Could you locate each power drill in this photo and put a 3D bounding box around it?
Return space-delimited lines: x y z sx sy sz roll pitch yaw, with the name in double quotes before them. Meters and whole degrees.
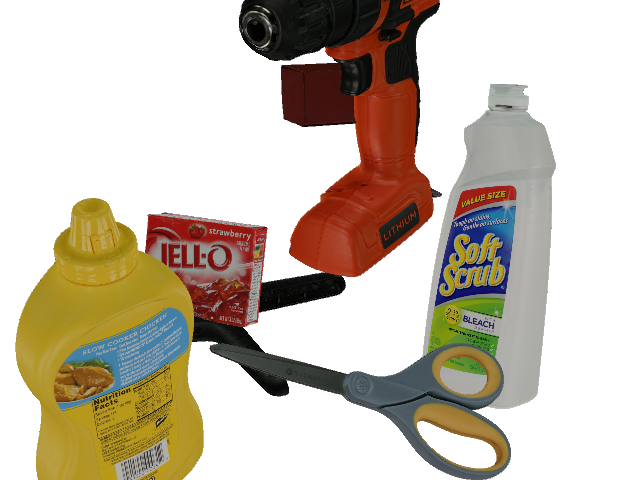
"power drill" 0.020 -0.077 0.599 0.057 0.188 0.184 21 36 29

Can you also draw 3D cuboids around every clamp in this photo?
"clamp" -0.094 0.074 1.014 0.210 0.036 0.164 7 37 12

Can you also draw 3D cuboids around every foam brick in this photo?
"foam brick" 0.009 -0.135 0.986 0.078 0.051 0.053 -6 18 -23

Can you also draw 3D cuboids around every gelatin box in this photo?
"gelatin box" -0.087 0.021 0.789 0.089 0.073 0.030 8 6 18

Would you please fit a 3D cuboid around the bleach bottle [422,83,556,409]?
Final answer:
"bleach bottle" 0.134 0.001 0.855 0.103 0.251 0.067 13 15 42

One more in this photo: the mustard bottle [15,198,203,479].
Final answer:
"mustard bottle" -0.113 0.062 0.571 0.096 0.192 0.058 -23 42 -30

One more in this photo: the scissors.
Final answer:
"scissors" 0.037 0.081 0.676 0.201 0.096 0.016 30 -32 -5
